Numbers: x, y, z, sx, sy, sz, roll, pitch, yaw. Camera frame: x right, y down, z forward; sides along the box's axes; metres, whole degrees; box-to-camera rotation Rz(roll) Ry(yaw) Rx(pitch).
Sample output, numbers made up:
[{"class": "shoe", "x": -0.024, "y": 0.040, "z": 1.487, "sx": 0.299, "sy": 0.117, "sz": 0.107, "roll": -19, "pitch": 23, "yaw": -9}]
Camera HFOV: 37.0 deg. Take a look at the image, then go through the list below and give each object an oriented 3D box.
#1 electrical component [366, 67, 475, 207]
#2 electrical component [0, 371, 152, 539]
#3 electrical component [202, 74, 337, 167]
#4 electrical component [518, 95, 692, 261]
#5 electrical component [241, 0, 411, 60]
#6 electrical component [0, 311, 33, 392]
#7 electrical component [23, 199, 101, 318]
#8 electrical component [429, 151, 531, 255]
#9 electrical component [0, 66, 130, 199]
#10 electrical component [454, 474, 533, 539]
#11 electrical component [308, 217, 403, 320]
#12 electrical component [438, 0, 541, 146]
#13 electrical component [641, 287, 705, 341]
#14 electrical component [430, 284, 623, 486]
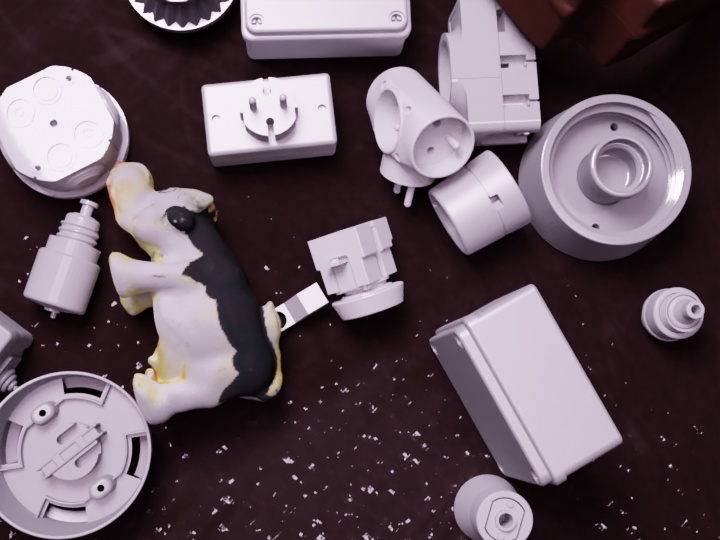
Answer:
[{"class": "electrical component", "x": 0.034, "y": -0.080, "z": 0.699, "sx": 0.044, "sy": 0.077, "sz": 0.079, "roll": -3, "pitch": 123, "yaw": -23}, {"class": "electrical component", "x": -0.178, "y": 0.112, "z": 0.665, "sx": 0.099, "sy": 0.064, "sz": 0.099, "roll": 0, "pitch": 84, "yaw": -4}, {"class": "electrical component", "x": -0.058, "y": -0.100, "z": 0.689, "sx": 0.083, "sy": 0.075, "sz": 0.047, "roll": -6, "pitch": 84, "yaw": -4}, {"class": "electrical component", "x": 0.163, "y": -0.063, "z": 0.706, "sx": 0.108, "sy": 0.060, "sz": 0.108, "roll": 0, "pitch": 84, "yaw": -3}, {"class": "electrical component", "x": -0.024, "y": -0.199, "z": 0.712, "sx": 0.109, "sy": 0.056, "sz": 0.108, "roll": -2, "pitch": 84, "yaw": -4}, {"class": "electrical component", "x": -0.254, "y": 0.045, "z": 0.670, "sx": 0.096, "sy": 0.061, "sz": 0.061, "roll": 37, "pitch": 83, "yaw": 1}, {"class": "electrical component", "x": -0.186, "y": -0.007, "z": 0.690, "sx": 0.040, "sy": 0.040, "sz": 0.078, "roll": 18, "pitch": 83, "yaw": -1}, {"class": "electrical component", "x": 0.077, "y": -0.042, "z": 0.703, "sx": 0.047, "sy": 0.055, "sz": 0.055, "roll": -31, "pitch": 86, "yaw": -2}, {"class": "electrical component", "x": -0.192, "y": -0.089, "z": 0.693, "sx": 0.080, "sy": 0.051, "sz": 0.080, "roll": 0, "pitch": 84, "yaw": -4}, {"class": "electrical component", "x": 0.086, "y": 0.153, "z": 0.676, "sx": 0.044, "sy": 0.065, "sz": 0.044, "roll": 0, "pitch": 84, "yaw": -3}, {"class": "electrical component", "x": 0.000, "y": 0.000, "z": 0.694, "sx": 0.048, "sy": 0.066, "sz": 0.055, "roll": -16, "pitch": 94, "yaw": 30}, {"class": "electrical component", "x": 0.084, "y": -0.130, "z": 0.714, "sx": 0.056, "sy": 0.050, "sz": 0.089, "roll": -3, "pitch": 84, "yaw": -5}, {"class": "electrical component", "x": 0.207, "y": 0.028, "z": 0.698, "sx": 0.035, "sy": 0.061, "sz": 0.035, "roll": 0, "pitch": 84, "yaw": -3}, {"class": "electrical component", "x": 0.099, "y": 0.071, "z": 0.664, "sx": 0.056, "sy": 0.108, "sz": 0.108, "roll": -29, "pitch": 86, "yaw": -8}]
